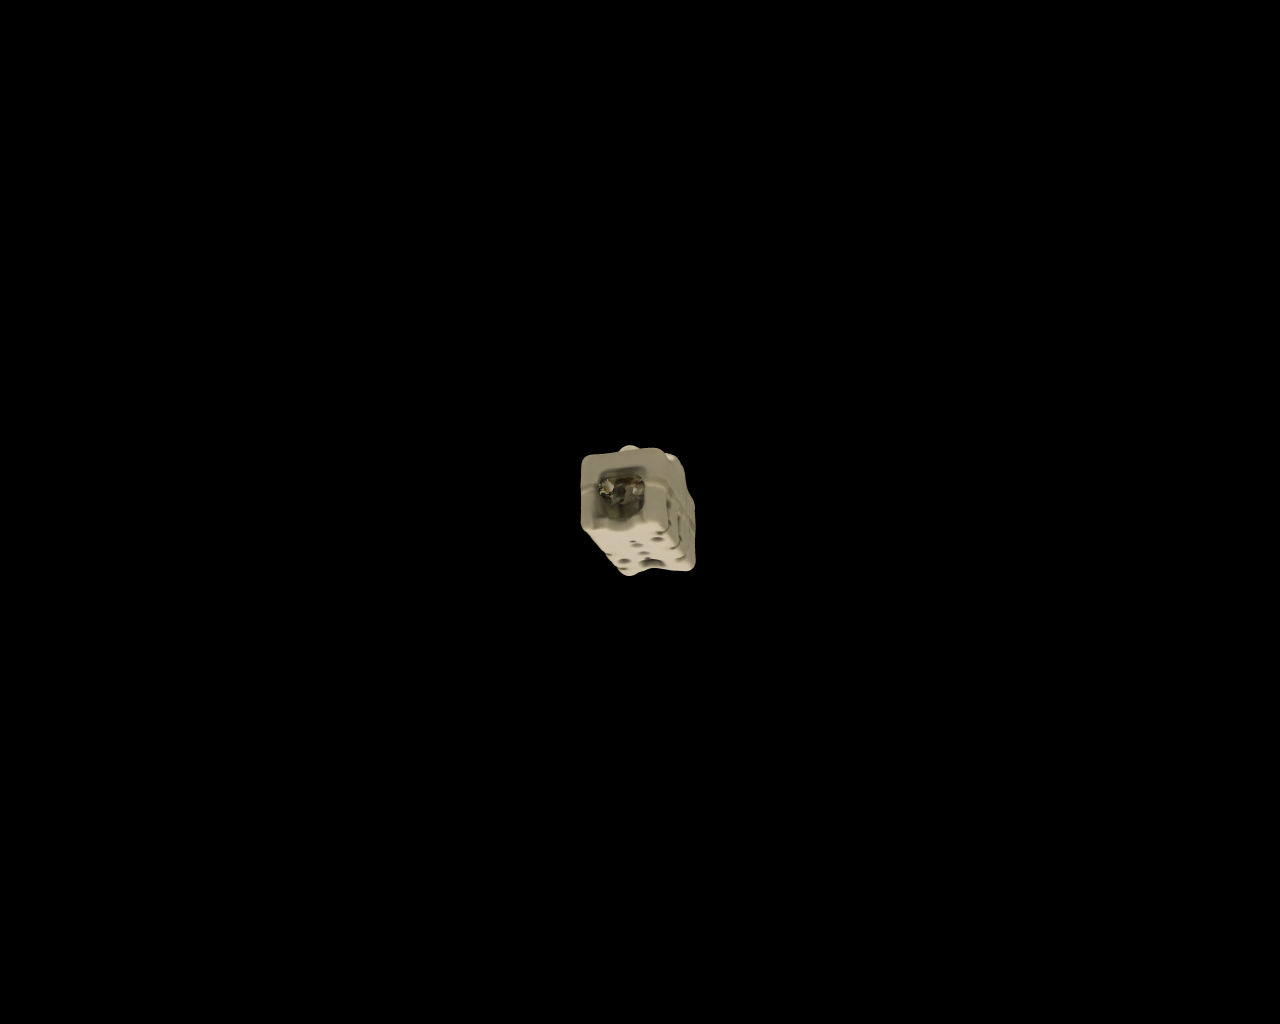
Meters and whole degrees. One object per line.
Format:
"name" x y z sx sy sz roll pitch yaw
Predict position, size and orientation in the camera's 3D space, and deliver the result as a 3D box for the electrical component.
"electrical component" 0.001 -0.003 0.650 0.050 0.056 0.089 -6 -23 14
